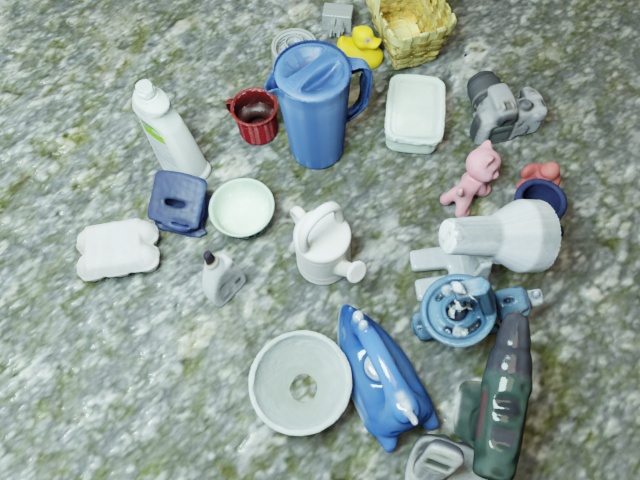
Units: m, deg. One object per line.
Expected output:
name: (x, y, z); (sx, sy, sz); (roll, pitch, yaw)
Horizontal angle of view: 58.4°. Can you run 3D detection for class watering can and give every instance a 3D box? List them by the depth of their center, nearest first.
watering can: (0.011, 0.002, 0.977); (0.172, 0.194, 0.101); (25, 69, 13)

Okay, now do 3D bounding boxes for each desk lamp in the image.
desk lamp: (0.265, 0.019, 0.950); (0.203, 0.213, 0.118); (-8, 66, -1)

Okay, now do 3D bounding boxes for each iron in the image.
iron: (0.091, 0.196, 0.917); (0.119, 0.141, 0.258); (-25, 67, -9)

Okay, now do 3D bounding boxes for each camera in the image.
camera: (0.361, -0.278, 1.142); (0.143, 0.101, 0.136); (-14, 66, -4)

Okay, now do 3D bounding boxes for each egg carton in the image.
egg carton: (-0.369, 0.019, 1.050); (0.150, 0.069, 0.107); (-11, 66, -3)

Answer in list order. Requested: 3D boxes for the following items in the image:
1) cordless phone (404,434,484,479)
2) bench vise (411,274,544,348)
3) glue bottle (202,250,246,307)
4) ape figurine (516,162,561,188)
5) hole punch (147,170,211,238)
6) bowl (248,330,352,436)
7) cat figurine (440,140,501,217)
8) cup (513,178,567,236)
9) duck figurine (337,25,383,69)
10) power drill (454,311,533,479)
cordless phone: (0.203, 0.335, 0.827); (0.147, 0.185, 0.094); (15, 67, 9)
bench vise: (0.254, 0.090, 0.916); (0.207, 0.220, 0.121); (-26, 67, -9)
glue bottle: (-0.172, 0.055, 0.971); (0.037, 0.173, 0.078); (39, 73, 17)
ape figurine: (0.420, -0.117, 1.073); (0.076, 0.092, 0.078); (-10, 66, -2)
hole punch: (-0.262, -0.067, 1.073); (0.108, 0.091, 0.101); (12, 67, 7)
bowl: (-0.030, 0.238, 0.938); (0.167, 0.075, 0.167); (-1, 66, 2)
cat figurine: (0.288, -0.119, 1.064); (0.067, 0.118, 0.128); (38, 73, 17)
cup: (0.395, -0.041, 1.038); (0.092, 0.095, 0.117); (-21, 67, -7)
duck figurine: (0.086, -0.421, 1.223); (0.104, 0.086, 0.077); (21, 68, 11)
power drill: (0.259, 0.240, 0.855); (0.075, 0.208, 0.230); (10, 67, 7)
